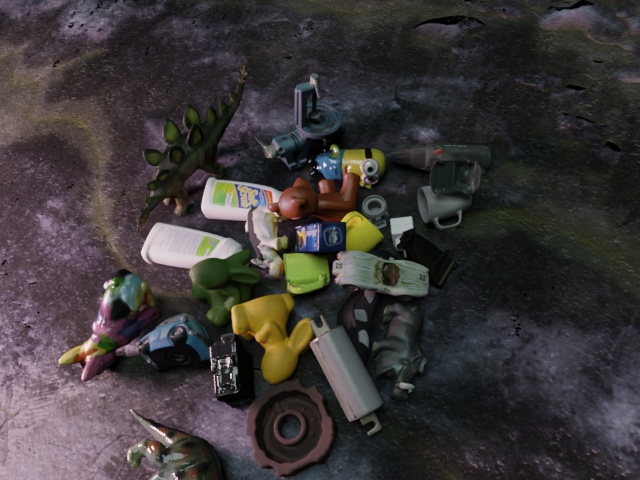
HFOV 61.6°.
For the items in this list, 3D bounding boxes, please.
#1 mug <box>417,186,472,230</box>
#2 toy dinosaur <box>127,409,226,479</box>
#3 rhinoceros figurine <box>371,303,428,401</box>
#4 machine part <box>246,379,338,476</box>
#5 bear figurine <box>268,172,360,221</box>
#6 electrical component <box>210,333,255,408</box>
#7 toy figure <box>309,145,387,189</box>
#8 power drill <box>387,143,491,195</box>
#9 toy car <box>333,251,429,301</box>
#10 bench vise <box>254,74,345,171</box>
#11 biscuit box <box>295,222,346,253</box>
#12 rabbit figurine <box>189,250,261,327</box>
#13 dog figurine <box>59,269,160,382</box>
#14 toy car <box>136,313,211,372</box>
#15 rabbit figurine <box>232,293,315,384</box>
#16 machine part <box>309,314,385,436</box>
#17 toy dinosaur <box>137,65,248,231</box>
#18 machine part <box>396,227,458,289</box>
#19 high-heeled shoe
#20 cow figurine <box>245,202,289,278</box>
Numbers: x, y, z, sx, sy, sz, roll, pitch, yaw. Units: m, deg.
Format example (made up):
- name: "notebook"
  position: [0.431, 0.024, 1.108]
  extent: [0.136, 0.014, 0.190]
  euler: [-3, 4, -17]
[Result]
- name: "mug"
  position: [0.281, -0.077, 1.182]
  extent: [0.107, 0.080, 0.110]
  euler: [-13, 57, -4]
- name: "toy dinosaur"
  position: [-0.237, 0.455, 0.999]
  extent: [0.192, 0.131, 0.405]
  euler: [-20, 55, -12]
- name: "rhinoceros figurine"
  position: [0.158, 0.219, 1.061]
  extent: [0.112, 0.073, 0.190]
  euler: [12, 63, 6]
- name: "machine part"
  position: [-0.054, 0.362, 1.037]
  extent: [0.179, 0.056, 0.179]
  euler: [-6, 61, 11]
- name: "bear figurine"
  position: [-0.012, -0.098, 1.189]
  extent: [0.120, 0.195, 0.132]
  euler: [-14, 69, 47]
- name: "electrical component"
  position: [-0.175, 0.259, 1.083]
  extent: [0.058, 0.114, 0.134]
  euler: [-12, 63, 4]
- name: "toy figure"
  position: [0.068, -0.182, 1.284]
  extent: [0.180, 0.082, 0.089]
  euler: [6, 64, 18]
- name: "power drill"
  position: [0.268, -0.163, 1.188]
  extent: [0.232, 0.207, 0.085]
  euler: [1, 107, 4]
- name: "toy car"
  position: [0.123, 0.071, 1.078]
  extent: [0.202, 0.056, 0.073]
  euler: [11, 65, -11]
- name: "bench vise"
  position: [-0.038, -0.285, 1.282]
  extent: [0.224, 0.240, 0.129]
  euler: [-14, 56, -14]
- name: "biscuit box"
  position: [-0.002, -0.003, 1.132]
  extent: [0.063, 0.203, 0.059]
  euler: [0, 88, -15]
- name: "rabbit figurine"
  position: [-0.205, 0.093, 1.145]
  extent: [0.159, 0.170, 0.121]
  euler: [-27, 61, -2]
- name: "dog figurine"
  position: [-0.457, 0.189, 1.153]
  extent: [0.109, 0.191, 0.219]
  euler: [27, 56, 17]
- name: "toy car"
  position: [-0.304, 0.213, 1.153]
  extent: [0.162, 0.109, 0.103]
  euler: [-15, 37, 17]
- name: "rabbit figurine"
  position: [-0.089, 0.205, 1.105]
  extent: [0.162, 0.121, 0.173]
  euler: [-12, 64, -9]
- name: "machine part"
  position: [0.051, 0.255, 1.034]
  extent: [0.079, 0.079, 0.243]
  euler: [-29, 76, -3]
- name: "toy dinosaur"
  position: [-0.308, -0.221, 1.319]
  extent: [0.105, 0.198, 0.471]
  euler: [28, 73, 20]
- name: "machine part"
  position: [0.223, 0.035, 1.126]
  extent: [0.139, 0.039, 0.084]
  euler: [42, 80, -12]
- name: "high-heeled shoe"
  position: [0.114, 0.142, 1.126]
  extent: [0.145, 0.086, 0.248]
  euler: [-2, 78, -24]
- name: "cow figurine"
  position: [-0.125, 0.003, 1.216]
  extent: [0.098, 0.068, 0.167]
  euler: [-3, 84, 18]
